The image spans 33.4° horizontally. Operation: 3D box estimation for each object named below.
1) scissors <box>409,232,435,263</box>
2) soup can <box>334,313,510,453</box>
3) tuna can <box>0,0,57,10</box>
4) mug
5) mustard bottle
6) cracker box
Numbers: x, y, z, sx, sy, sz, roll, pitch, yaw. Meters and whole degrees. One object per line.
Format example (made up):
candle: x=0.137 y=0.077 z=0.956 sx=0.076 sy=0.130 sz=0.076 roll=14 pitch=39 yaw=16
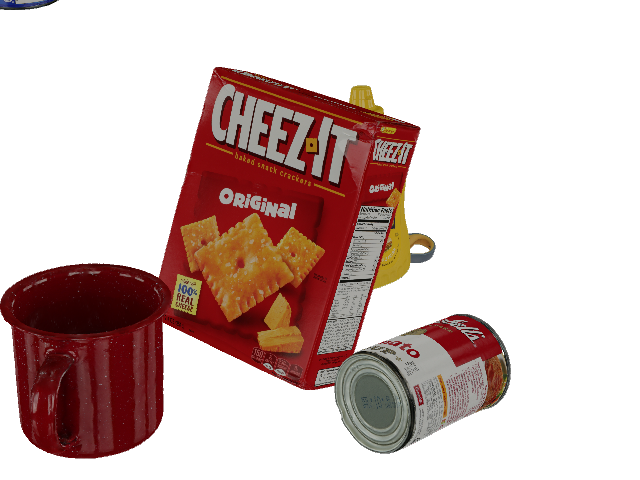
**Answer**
scissors: x=0.059 y=0.010 z=1.249 sx=0.096 sy=0.016 sz=0.201 roll=37 pitch=31 yaw=31
soup can: x=0.067 y=0.092 z=0.697 sx=0.102 sy=0.068 sz=0.069 roll=-15 pitch=10 yaw=-43
tuna can: x=-0.247 y=-0.216 z=0.852 sx=0.086 sy=0.034 sz=0.086 roll=5 pitch=35 yaw=-4
mug: x=-0.131 y=0.073 z=0.592 sx=0.093 sy=0.081 sz=0.117 roll=4 pitch=23 yaw=5
mustard bottle: x=0.042 y=-0.052 z=1.018 sx=0.096 sy=0.192 sz=0.058 roll=-18 pitch=23 yaw=-38
cracker box: x=-0.034 y=-0.011 z=0.838 sx=0.164 sy=0.214 sz=0.072 roll=22 pitch=13 yaw=30
